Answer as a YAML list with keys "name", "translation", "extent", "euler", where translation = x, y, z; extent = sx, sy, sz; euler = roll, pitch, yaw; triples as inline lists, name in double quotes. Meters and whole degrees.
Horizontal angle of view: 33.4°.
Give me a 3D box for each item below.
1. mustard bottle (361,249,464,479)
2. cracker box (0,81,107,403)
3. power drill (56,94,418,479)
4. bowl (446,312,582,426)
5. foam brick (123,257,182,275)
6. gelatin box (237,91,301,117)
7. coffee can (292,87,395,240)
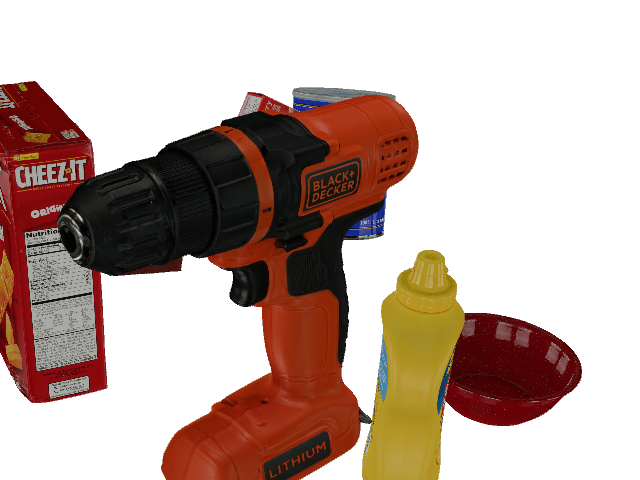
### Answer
- name: "mustard bottle"
  translation: [0.066, 0.093, 0.757]
  extent: [0.058, 0.192, 0.096]
  euler: [8, 29, 6]
- name: "cracker box"
  translation: [-0.233, -0.001, 0.858]
  extent: [0.072, 0.214, 0.164]
  euler: [-11, 28, -26]
- name: "power drill"
  translation: [-0.033, 0.034, 0.490]
  extent: [0.184, 0.188, 0.057]
  euler: [-20, 38, -38]
- name: "bowl"
  translation: [0.171, 0.133, 1.048]
  extent: [0.162, 0.055, 0.162]
  euler: [5, 26, -2]
- name: "foam brick"
  translation: [-0.187, 0.002, 1.124]
  extent: [0.078, 0.051, 0.053]
  euler: [-3, 23, -18]
- name: "gelatin box"
  translation: [-0.039, -0.062, 0.839]
  extent: [0.073, 0.089, 0.030]
  euler: [22, 0, -36]
- name: "coffee can"
  translation: [0.019, -0.079, 1.075]
  extent: [0.103, 0.140, 0.103]
  euler: [4, 12, -1]
